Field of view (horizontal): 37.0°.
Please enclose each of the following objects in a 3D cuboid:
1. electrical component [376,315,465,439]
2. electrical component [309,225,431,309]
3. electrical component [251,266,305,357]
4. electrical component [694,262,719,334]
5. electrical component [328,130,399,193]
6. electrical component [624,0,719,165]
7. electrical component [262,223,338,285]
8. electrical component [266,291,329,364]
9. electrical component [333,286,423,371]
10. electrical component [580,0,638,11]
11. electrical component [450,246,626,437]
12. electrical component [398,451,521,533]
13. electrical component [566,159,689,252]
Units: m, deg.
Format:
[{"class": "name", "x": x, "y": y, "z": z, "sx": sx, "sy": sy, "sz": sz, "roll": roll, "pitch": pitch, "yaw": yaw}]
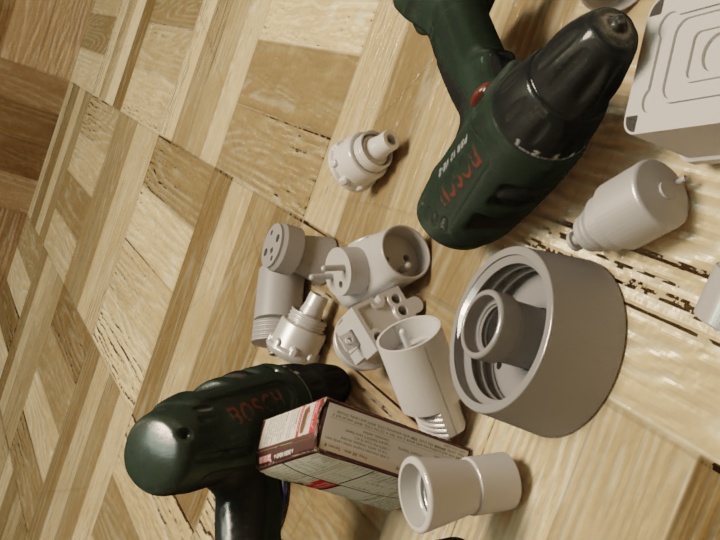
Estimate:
[{"class": "electrical component", "x": 0.044, "y": 0.075, "z": 0.699, "sx": 0.043, "sy": 0.043, "sz": 0.081, "roll": 34, "pitch": 148, "yaw": 63}, {"class": "electrical component", "x": 0.000, "y": 0.000, "z": 0.813, "sx": 0.077, "sy": 0.079, "sz": 0.044, "roll": -34, "pitch": 64, "yaw": 52}, {"class": "electrical component", "x": -0.074, "y": 0.039, "z": 0.978, "sx": 0.043, "sy": 0.043, "sz": 0.081, "roll": -33, "pitch": 47, "yaw": 53}, {"class": "electrical component", "x": 0.182, "y": 0.000, "z": 0.495, "sx": 0.065, "sy": 0.044, "sz": 0.044, "roll": -70, "pitch": 25, "yaw": 17}, {"class": "electrical component", "x": 0.007, "y": -0.096, "z": 0.897, "sx": 0.062, "sy": 0.048, "sz": 0.048, "roll": -29, "pitch": 50, "yaw": 47}, {"class": "electrical component", "x": 0.190, "y": -0.095, "z": 0.514, "sx": 0.113, "sy": 0.057, "sz": 0.078, "roll": 3, "pitch": 78, "yaw": 64}, {"class": "electrical component", "x": -0.054, "y": -0.015, "z": 0.955, "sx": 0.045, "sy": 0.055, "sz": 0.045, "roll": -41, "pitch": 40, "yaw": 48}, {"class": "electrical component", "x": -0.048, "y": 0.049, "z": 0.920, "sx": 0.062, "sy": 0.048, "sz": 0.048, "roll": -64, "pitch": 26, "yaw": 3}, {"class": "electrical component", "x": 0.009, "y": 0.046, "z": 0.795, "sx": 0.048, "sy": 0.066, "sz": 0.055, "roll": 59, "pitch": 146, "yaw": 11}, {"class": "electrical component", "x": 0.158, "y": -0.212, "z": 0.661, "sx": 0.079, "sy": 0.044, "sz": 0.077, "roll": -50, "pitch": 34, "yaw": 40}, {"class": "electrical component", "x": 0.094, "y": 0.038, "z": 0.623, "sx": 0.108, "sy": 0.060, "sz": 0.108, "roll": -41, "pitch": 40, "yaw": 48}, {"class": "electrical component", "x": 0.061, "y": 0.127, "z": 0.629, "sx": 0.044, "sy": 0.065, "sz": 0.044, "roll": 176, "pitch": 90, "yaw": -67}, {"class": "electrical component", "x": 0.143, "y": -0.030, "z": 0.589, "sx": 0.078, "sy": 0.040, "sz": 0.040, "roll": -35, "pitch": 45, "yaw": 53}]
